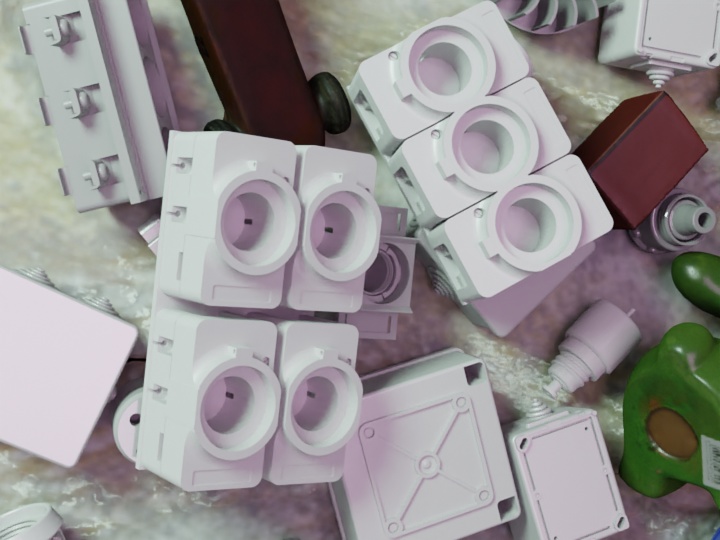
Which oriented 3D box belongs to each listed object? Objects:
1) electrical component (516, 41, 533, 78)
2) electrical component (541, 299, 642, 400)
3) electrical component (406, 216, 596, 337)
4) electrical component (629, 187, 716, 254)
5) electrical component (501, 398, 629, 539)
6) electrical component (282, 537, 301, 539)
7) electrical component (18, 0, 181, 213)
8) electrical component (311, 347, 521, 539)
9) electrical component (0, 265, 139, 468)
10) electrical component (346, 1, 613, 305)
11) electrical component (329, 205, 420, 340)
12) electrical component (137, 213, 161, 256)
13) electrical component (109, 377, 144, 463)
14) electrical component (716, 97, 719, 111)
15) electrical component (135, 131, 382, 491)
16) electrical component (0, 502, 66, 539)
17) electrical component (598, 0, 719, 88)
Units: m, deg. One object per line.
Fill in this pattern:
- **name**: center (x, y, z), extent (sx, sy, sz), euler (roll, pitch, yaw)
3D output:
- **electrical component**: center (0.075, -0.118, 0.685), extent (0.078, 0.040, 0.040), euler (-42, 103, -10)
- **electrical component**: center (0.152, 0.055, 0.717), extent (0.078, 0.040, 0.040), euler (-44, 103, -9)
- **electrical component**: center (0.086, -0.019, 0.689), extent (0.100, 0.048, 0.099), euler (-43, 103, -10)
- **electrical component**: center (0.212, -0.033, 0.717), extent (0.048, 0.062, 0.048), euler (-1, 93, -16)
- **electrical component**: center (0.124, 0.130, 0.705), extent (0.062, 0.061, 0.096), euler (-16, 90, -16)
- **electrical component**: center (-0.043, 0.201, 0.667), extent (0.045, 0.045, 0.055), euler (-30, 101, -12)
- **electrical component**: center (-0.144, -0.097, 0.612), extent (0.063, 0.078, 0.121), euler (-13, 97, 7)
- **electrical component**: center (0.033, 0.116, 0.678), extent (0.109, 0.056, 0.108), euler (-16, 97, -14)
- **electrical component**: center (-0.186, 0.053, 0.616), extent (0.100, 0.048, 0.099), euler (26, 86, -15)
- **electrical component**: center (0.069, -0.067, 0.626), extent (0.089, 0.062, 0.150), euler (-28, 89, -10)
- **electrical component**: center (0.000, 0.000, 0.658), extent (0.042, 0.064, 0.081), euler (5, 92, -31)
- **electrical component**: center (-0.090, -0.017, 0.642), extent (0.055, 0.048, 0.066), euler (-39, 102, -3)
- **electrical component**: center (-0.123, 0.089, 0.633), extent (0.045, 0.055, 0.045), euler (-1, 93, -16)
- **electrical component**: center (0.272, -0.131, 0.739), extent (0.062, 0.043, 0.043), euler (-44, 103, -8)
- **electrical component**: center (-0.054, 0.023, 0.596), extent (0.105, 0.060, 0.186), euler (5, 93, -37)
- **electrical component**: center (-0.191, 0.171, 0.617), extent (0.078, 0.058, 0.057), euler (-22, 102, -14)
- **electrical component**: center (0.197, -0.166, 0.707), extent (0.062, 0.061, 0.096), euler (6, 91, -16)
